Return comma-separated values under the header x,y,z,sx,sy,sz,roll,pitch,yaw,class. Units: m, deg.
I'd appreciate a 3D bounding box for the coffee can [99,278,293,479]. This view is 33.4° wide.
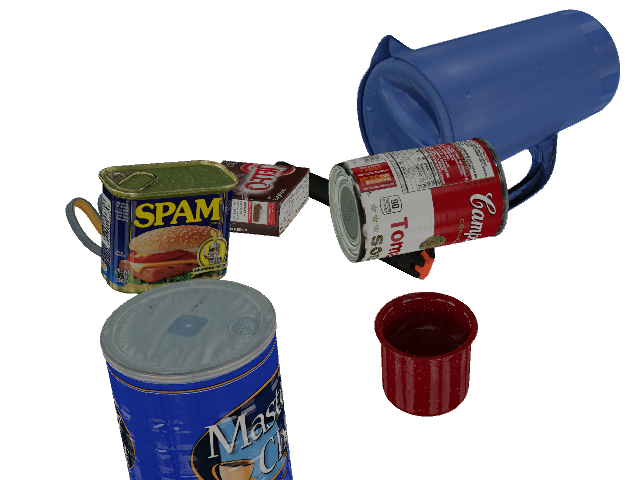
x,y,z,sx,sy,sz,roll,pitch,yaw,class
-0.072,0.109,0.652,0.103,0.140,0.103,-4,28,2,coffee can

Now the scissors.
x,y,z,sx,sy,sz,roll,pitch,yaw,class
-0.199,0.025,1.164,0.016,0.201,0.096,-28,21,33,scissors

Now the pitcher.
x,y,z,sx,sy,sz,roll,pitch,yaw,class
0.168,-0.127,1.004,0.242,0.149,0.145,-23,46,-29,pitcher

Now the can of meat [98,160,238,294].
x,y,z,sx,sy,sz,roll,pitch,yaw,class
-0.118,-0.011,0.819,0.101,0.084,0.057,-6,27,-27,can of meat

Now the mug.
x,y,z,sx,sy,sz,roll,pitch,yaw,class
0.099,0.100,0.994,0.093,0.081,0.117,3,38,10,mug

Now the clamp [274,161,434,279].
x,y,z,sx,sy,sz,roll,pitch,yaw,class
0.052,-0.038,1.199,0.164,0.210,0.036,-14,-37,-23,clamp

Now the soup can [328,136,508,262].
x,y,z,sx,sy,sz,roll,pitch,yaw,class
0.063,-0.027,0.704,0.102,0.068,0.069,-11,3,-14,soup can

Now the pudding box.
x,y,z,sx,sy,sz,roll,pitch,yaw,class
-0.066,-0.042,1.011,0.090,0.039,0.113,5,23,12,pudding box
